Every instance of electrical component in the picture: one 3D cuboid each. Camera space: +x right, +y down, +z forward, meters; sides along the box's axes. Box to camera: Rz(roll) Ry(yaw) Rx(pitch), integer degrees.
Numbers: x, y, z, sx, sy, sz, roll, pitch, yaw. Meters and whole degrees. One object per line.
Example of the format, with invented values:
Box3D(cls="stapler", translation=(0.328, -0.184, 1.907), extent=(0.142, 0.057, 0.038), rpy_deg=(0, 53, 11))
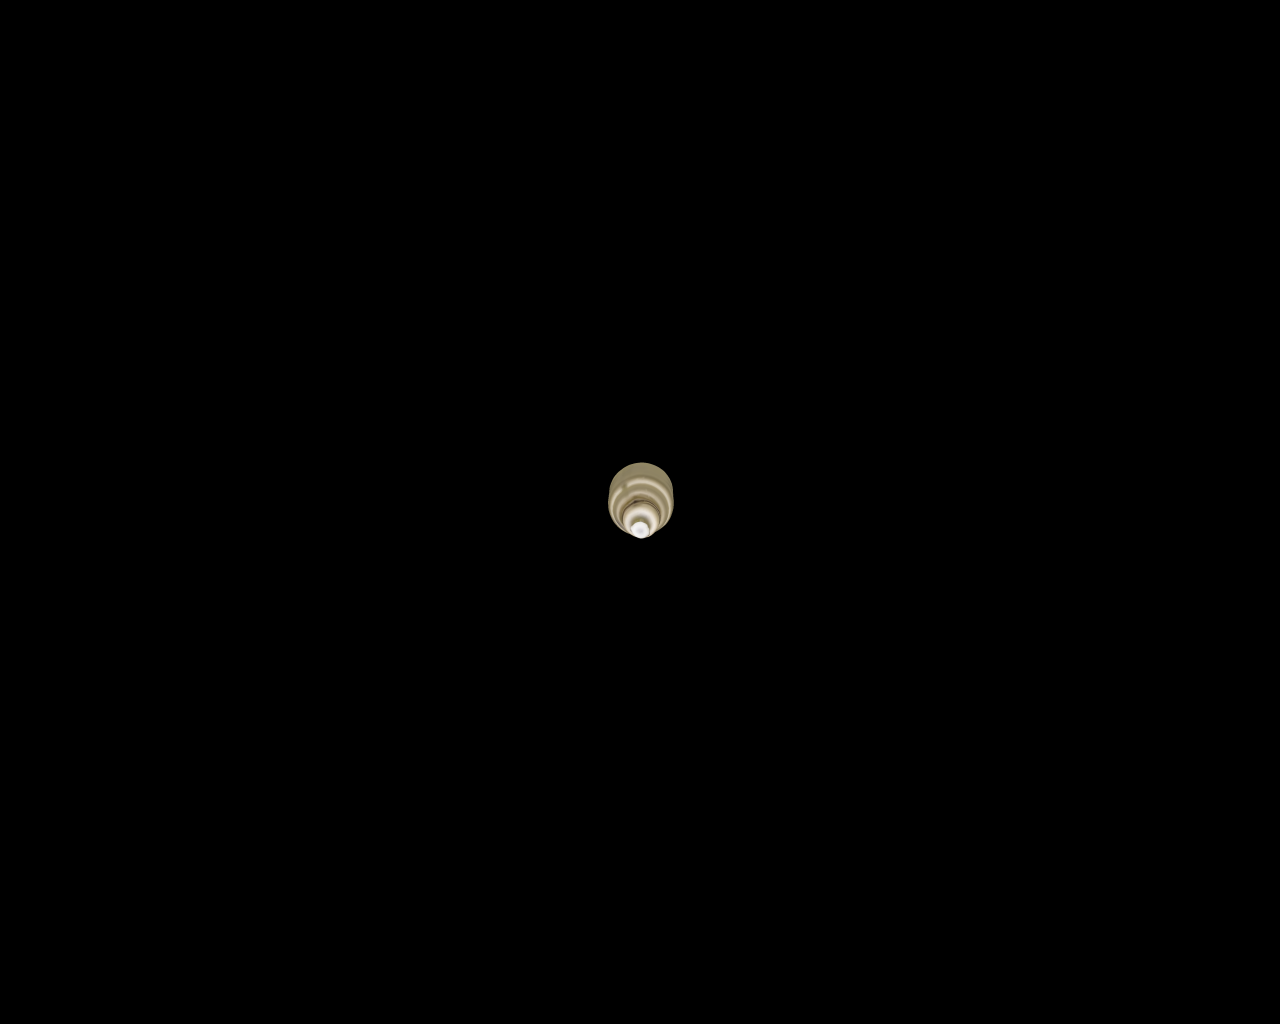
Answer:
Box3D(cls="electrical component", translation=(0.001, -0.003, 0.650), extent=(0.040, 0.040, 0.078), rpy_deg=(0, 20, 0))
